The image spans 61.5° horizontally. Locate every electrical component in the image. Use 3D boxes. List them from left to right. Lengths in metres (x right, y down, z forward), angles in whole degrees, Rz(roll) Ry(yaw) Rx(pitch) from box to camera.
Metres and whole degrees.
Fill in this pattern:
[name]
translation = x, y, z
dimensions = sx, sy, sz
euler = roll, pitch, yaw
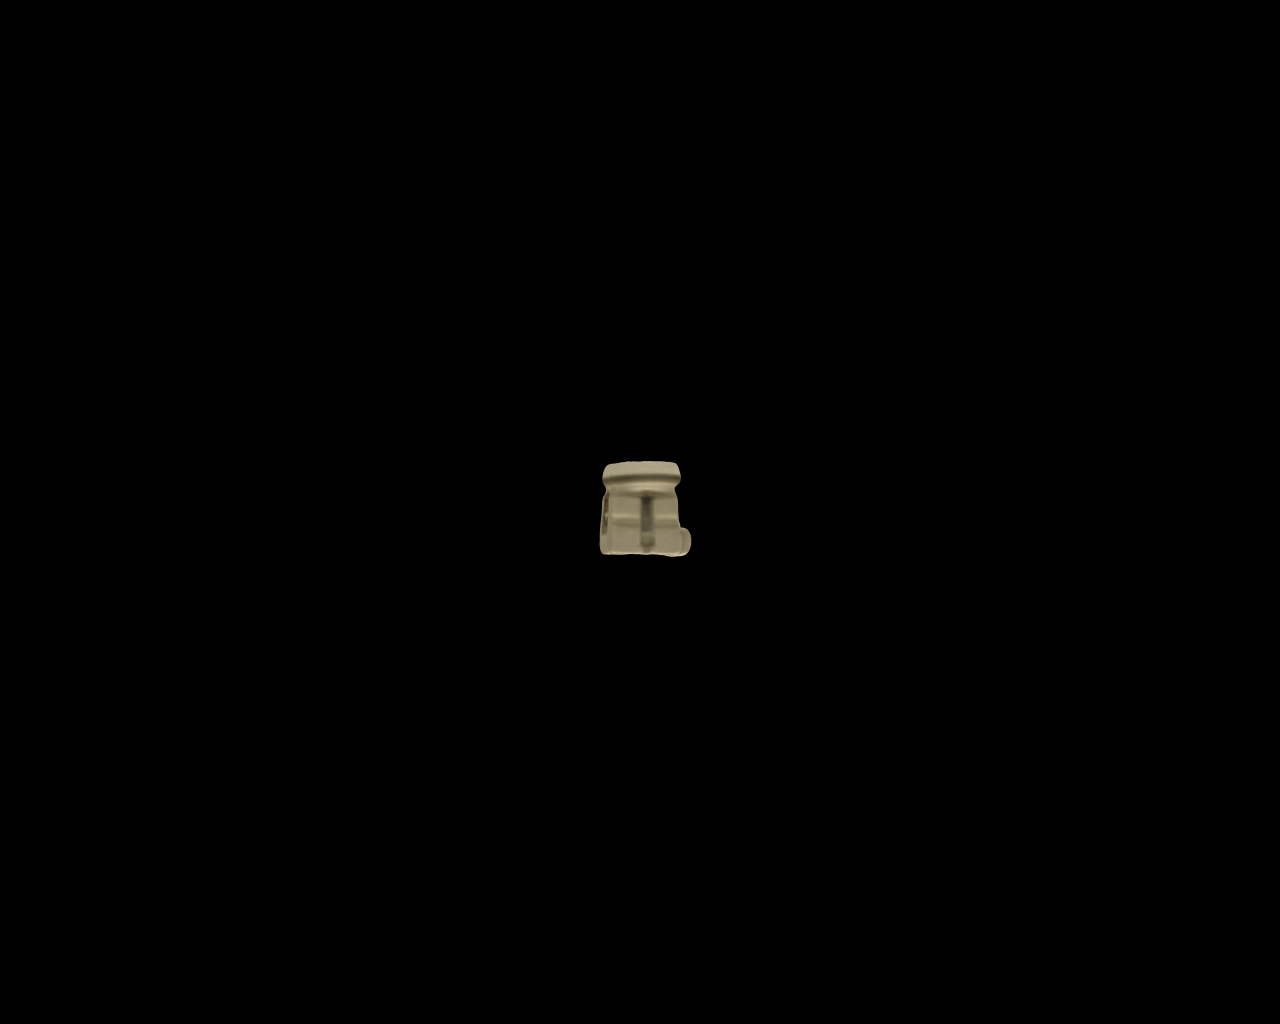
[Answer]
[electrical component]
translation = 0.001, -0.003, 0.650
dimensions = 0.066, 0.055, 0.048
euler = 1, -4, -15
